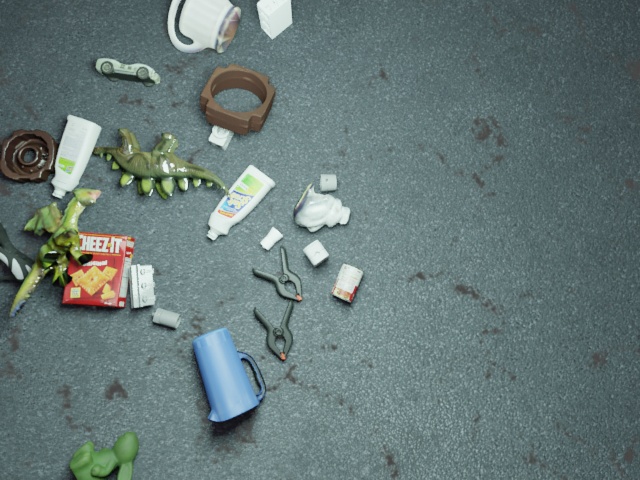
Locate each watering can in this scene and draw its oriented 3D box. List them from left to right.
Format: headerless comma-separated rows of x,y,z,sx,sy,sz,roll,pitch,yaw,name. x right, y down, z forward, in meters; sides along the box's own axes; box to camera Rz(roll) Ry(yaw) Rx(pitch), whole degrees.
-0.350,-0.744,1.624,0.224,0.105,0.343,28,109,-1,watering can

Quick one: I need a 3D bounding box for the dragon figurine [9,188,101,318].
-0.790,0.007,1.500,0.410,0.120,0.247,-43,55,-1,dragon figurine

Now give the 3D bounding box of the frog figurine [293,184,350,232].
0.005,-0.078,1.547,0.159,0.125,0.135,32,116,-4,frog figurine
